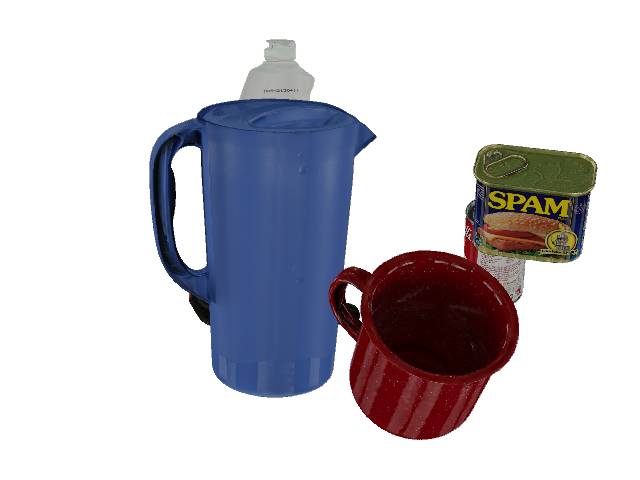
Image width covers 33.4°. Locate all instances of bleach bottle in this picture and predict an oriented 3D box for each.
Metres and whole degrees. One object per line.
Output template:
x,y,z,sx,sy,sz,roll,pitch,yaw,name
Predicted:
-0.032,-0.076,1.085,0.102,0.251,0.068,-5,15,-20,bleach bottle

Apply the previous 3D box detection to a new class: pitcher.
-0.049,0.005,0.905,0.149,0.243,0.144,12,20,27,pitcher

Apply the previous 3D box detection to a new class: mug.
0.053,0.060,0.644,0.117,0.082,0.093,32,53,15,mug

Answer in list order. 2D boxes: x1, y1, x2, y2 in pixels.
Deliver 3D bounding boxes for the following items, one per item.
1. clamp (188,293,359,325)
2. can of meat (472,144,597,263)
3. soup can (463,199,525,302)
-0.081,0.089,1.252,0.210,0.036,0.164,14,23,27,clamp
0.183,-0.030,0.929,0.102,0.084,0.057,8,42,13,can of meat
0.187,0.012,1.142,0.068,0.102,0.068,-2,34,1,soup can
